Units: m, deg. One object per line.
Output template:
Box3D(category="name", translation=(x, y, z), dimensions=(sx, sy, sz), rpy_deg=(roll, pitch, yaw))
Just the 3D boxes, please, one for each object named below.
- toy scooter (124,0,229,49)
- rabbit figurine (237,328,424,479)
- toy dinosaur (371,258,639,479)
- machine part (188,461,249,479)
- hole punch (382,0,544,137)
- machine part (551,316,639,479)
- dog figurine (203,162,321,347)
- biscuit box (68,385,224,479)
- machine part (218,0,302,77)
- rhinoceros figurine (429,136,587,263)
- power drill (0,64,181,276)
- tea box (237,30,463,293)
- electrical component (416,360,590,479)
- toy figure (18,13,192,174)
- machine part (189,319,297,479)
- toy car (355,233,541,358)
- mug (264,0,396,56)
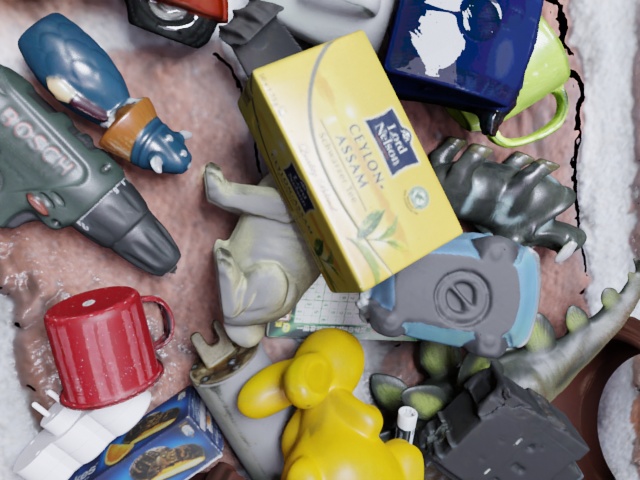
Box3D(category="toy scooter", translation=(-0.146, -0.234, 0.400), dimensions=(0.184, 0.075, 0.135), rpy_deg=(18, 103, -13))
Box3D(category="rabbit figurine", translation=(0.002, 0.161, 0.506), dimensions=(0.122, 0.173, 0.162), rpy_deg=(-27, 138, 37))
Box3D(category="toy dinosaur", translation=(0.185, 0.175, 0.585), dimensions=(0.471, 0.105, 0.198), rpy_deg=(-37, 112, 4))
Box3D(category="machine part", translation=(-0.081, 0.302, 0.552), dimensions=(0.180, 0.056, 0.179), rpy_deg=(12, 130, 14))
Box3D(category="hole punch", translation=(0.110, -0.164, 0.418), dimensions=(0.116, 0.092, 0.142), rpy_deg=(13, 92, 14))
Box3D(category="machine part", translation=(0.336, 0.197, 0.583), dimensions=(0.087, 0.201, 0.201), rpy_deg=(16, 103, -15))
Box3D(category="dog figurine", translation=(0.000, -0.003, 0.479), dimensions=(0.191, 0.121, 0.172), rpy_deg=(-6, 105, -13))
Box3D(category="biscuit box", translation=(-0.198, 0.236, 0.542), dimensions=(0.203, 0.063, 0.059), rpy_deg=(-34, 110, -1))
Box3D(category="machine part", translation=(-0.034, -0.134, 0.455), dimensions=(0.084, 0.039, 0.138), rpy_deg=(-29, 140, 2))
Box3D(category="rhinoceros figurine", translation=(0.190, -0.035, 0.543), dimensions=(0.190, 0.073, 0.112), rpy_deg=(17, 101, -18))
Box3D(category="power drill", translation=(-0.260, -0.013, 0.440), dimensions=(0.207, 0.086, 0.231), rpy_deg=(-32, 110, 2))
Box3D(category="tea box", translation=(0.020, -0.055, 0.405), dimensions=(0.098, 0.068, 0.169), rpy_deg=(-30, 93, -20))
Box3D(category="electrical component", translation=(0.180, 0.198, 0.513), dimensions=(0.134, 0.058, 0.115), rpy_deg=(35, 106, -9))
Box3D(category="toy figure", translation=(-0.169, -0.110, 0.440), dimensions=(0.154, 0.058, 0.064), rpy_deg=(48, 68, -19))
Box3D(category="machine part", translation=(-0.061, 0.183, 0.550), dimensions=(0.079, 0.079, 0.243), rpy_deg=(-26, 111, -4))
Box3D(category="toy car", translation=(0.115, 0.045, 0.510), dimensions=(0.162, 0.103, 0.109), rpy_deg=(3, 92, 4))
Box3D(category="mug", translation=(0.003, -0.193, 0.435), dimensions=(0.107, 0.110, 0.080), rpy_deg=(14, 110, -5))
